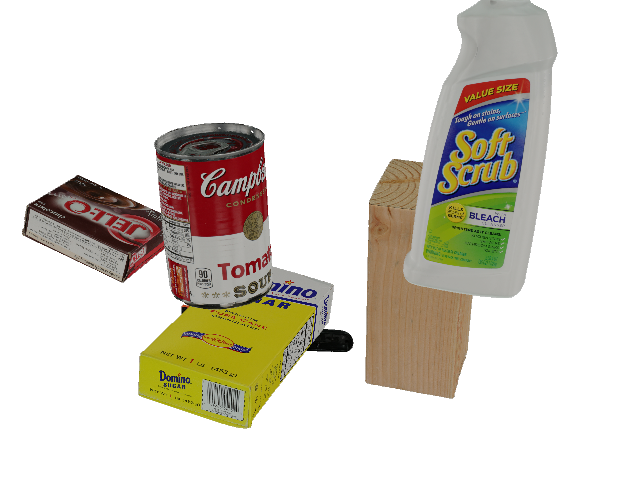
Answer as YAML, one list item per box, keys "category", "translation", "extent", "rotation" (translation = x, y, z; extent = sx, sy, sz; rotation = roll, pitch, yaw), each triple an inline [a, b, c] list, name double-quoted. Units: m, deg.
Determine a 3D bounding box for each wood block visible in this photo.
- category: "wood block"
  translation: [0.097, 0.038, 1.016]
  extent: [0.091, 0.206, 0.090]
  rotation: [9, 33, 14]

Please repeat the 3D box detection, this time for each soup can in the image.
- category: "soup can"
  translation: [-0.066, -0.016, 0.674]
  extent: [0.068, 0.102, 0.068]
  rotation: [-2, 22, 1]

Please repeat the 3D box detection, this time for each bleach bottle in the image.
- category: "bleach bottle"
  translation: [0.124, -0.084, 0.828]
  extent: [0.103, 0.251, 0.068]
  rotation: [9, 23, 15]

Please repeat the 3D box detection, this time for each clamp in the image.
- category: "clamp"
  translation: [-0.090, 0.118, 1.234]
  extent: [0.210, 0.036, 0.164]
  rotation: [14, 21, 29]

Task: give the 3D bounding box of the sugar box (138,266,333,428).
- category: "sugar box"
  translation: [-0.062, 0.076, 0.853]
  extent: [0.093, 0.048, 0.176]
  rotation: [15, 31, 15]

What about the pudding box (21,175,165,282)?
- category: "pudding box"
  translation: [-0.209, -0.013, 1.010]
  extent: [0.113, 0.039, 0.090]
  rotation: [22, 27, 11]
